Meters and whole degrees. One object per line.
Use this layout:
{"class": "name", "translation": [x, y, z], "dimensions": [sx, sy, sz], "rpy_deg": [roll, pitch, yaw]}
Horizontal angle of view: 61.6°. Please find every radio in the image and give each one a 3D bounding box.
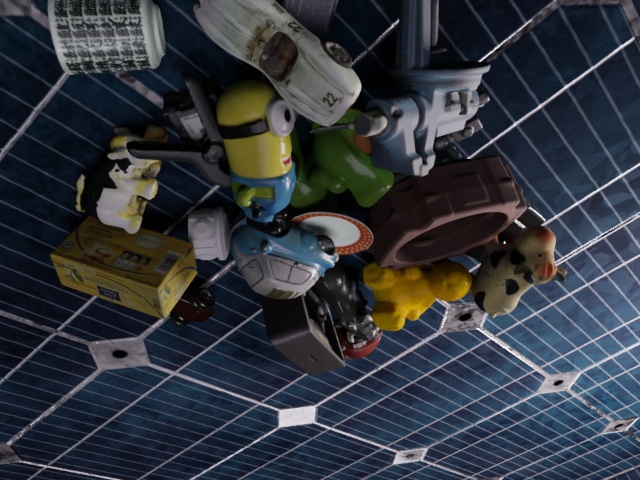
{"class": "radio", "translation": [-0.029, 0.141, 0.919], "dimensions": [0.073, 0.131, 0.229], "rpy_deg": [-19, 150, 6]}

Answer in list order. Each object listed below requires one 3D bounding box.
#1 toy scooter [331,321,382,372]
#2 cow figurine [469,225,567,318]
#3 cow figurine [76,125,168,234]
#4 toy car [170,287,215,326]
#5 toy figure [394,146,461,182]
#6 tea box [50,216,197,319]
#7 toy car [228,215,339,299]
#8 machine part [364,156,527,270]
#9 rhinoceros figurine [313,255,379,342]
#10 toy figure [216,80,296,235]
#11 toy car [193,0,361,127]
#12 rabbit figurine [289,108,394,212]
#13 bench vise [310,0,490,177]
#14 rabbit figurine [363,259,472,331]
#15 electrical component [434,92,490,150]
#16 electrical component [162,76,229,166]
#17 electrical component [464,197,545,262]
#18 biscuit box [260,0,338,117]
{"class": "toy scooter", "translation": [0.037, 0.216, 1.081], "dimensions": [0.184, 0.075, 0.135], "rpy_deg": [-11, 137, 3]}
{"class": "cow figurine", "translation": [0.307, 0.051, 0.853], "dimensions": [0.085, 0.127, 0.194], "rpy_deg": [0, 138, -16]}
{"class": "cow figurine", "translation": [-0.261, -0.090, 0.706], "dimensions": [0.098, 0.068, 0.167], "rpy_deg": [18, 128, -20]}
{"class": "toy car", "translation": [-0.265, 0.080, 0.887], "dimensions": [0.202, 0.053, 0.089], "rpy_deg": [32, 126, -31]}
{"class": "toy figure", "translation": [0.126, -0.104, 0.780], "dimensions": [0.154, 0.064, 0.057], "rpy_deg": [-24, 123, 12]}
{"class": "tea box", "translation": [-0.273, 0.034, 0.759], "dimensions": [0.170, 0.098, 0.068], "rpy_deg": [17, 136, 13]}
{"class": "toy car", "translation": [-0.058, 0.034, 0.774], "dimensions": [0.161, 0.103, 0.109], "rpy_deg": [22, 151, -22]}
{"class": "machine part", "translation": [0.177, -0.037, 0.794], "dimensions": [0.201, 0.087, 0.201], "rpy_deg": [-12, 158, -15]}
{"class": "rhinoceros figurine", "translation": [0.046, 0.102, 0.939], "dimensions": [0.073, 0.112, 0.190], "rpy_deg": [-27, 127, 11]}
{"class": "toy figure", "translation": [-0.072, -0.094, 0.627], "dimensions": [0.089, 0.082, 0.180], "rpy_deg": [-6, 126, -14]}
{"class": "toy car", "translation": [-0.046, -0.201, 0.554], "dimensions": [0.202, 0.056, 0.073], "rpy_deg": [39, 134, -5]}
{"class": "rabbit figurine", "translation": [-0.002, -0.093, 0.729], "dimensions": [0.159, 0.121, 0.170], "rpy_deg": [25, 140, -28]}
{"class": "bench vise", "translation": [0.112, -0.203, 0.617], "dimensions": [0.223, 0.129, 0.240], "rpy_deg": [-16, 116, -32]}
{"class": "rabbit figurine", "translation": [0.184, 0.081, 0.917], "dimensions": [0.173, 0.122, 0.162], "rpy_deg": [-17, 170, 41]}
{"class": "electrical component", "translation": [0.192, -0.163, 0.733], "dimensions": [0.094, 0.063, 0.021], "rpy_deg": [-30, 134, 16]}
{"class": "electrical component", "translation": [-0.142, -0.140, 0.691], "dimensions": [0.075, 0.048, 0.119], "rpy_deg": [-21, 136, 9]}
{"class": "electrical component", "translation": [0.308, -0.017, 0.916], "dimensions": [0.115, 0.058, 0.134], "rpy_deg": [25, 126, -35]}
{"class": "biscuit box", "translation": [-0.022, -0.242, 0.606], "dimensions": [0.063, 0.059, 0.202], "rpy_deg": [5, 134, -16]}
